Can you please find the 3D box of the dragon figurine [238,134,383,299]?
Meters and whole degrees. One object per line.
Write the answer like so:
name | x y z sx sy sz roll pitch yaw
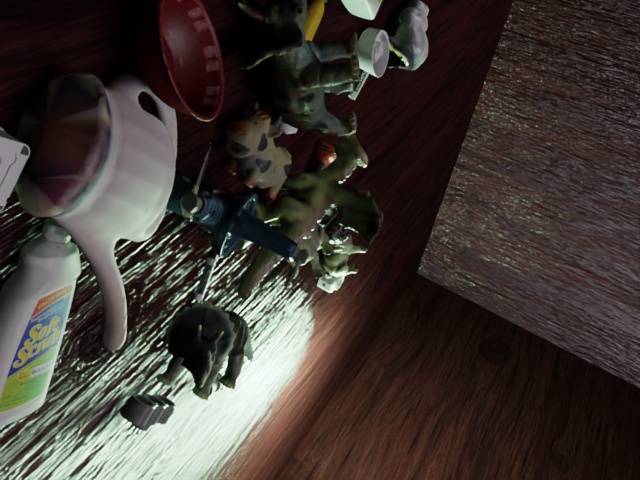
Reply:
dragon figurine | 0.003 -0.051 1.023 0.119 0.243 0.419 76 23 -58

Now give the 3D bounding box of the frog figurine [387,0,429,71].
frog figurine | 0.234 -0.509 1.282 0.160 0.124 0.135 -49 140 -5

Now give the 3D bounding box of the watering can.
watering can | -0.247 -0.042 0.595 0.222 0.104 0.350 36 63 -72
